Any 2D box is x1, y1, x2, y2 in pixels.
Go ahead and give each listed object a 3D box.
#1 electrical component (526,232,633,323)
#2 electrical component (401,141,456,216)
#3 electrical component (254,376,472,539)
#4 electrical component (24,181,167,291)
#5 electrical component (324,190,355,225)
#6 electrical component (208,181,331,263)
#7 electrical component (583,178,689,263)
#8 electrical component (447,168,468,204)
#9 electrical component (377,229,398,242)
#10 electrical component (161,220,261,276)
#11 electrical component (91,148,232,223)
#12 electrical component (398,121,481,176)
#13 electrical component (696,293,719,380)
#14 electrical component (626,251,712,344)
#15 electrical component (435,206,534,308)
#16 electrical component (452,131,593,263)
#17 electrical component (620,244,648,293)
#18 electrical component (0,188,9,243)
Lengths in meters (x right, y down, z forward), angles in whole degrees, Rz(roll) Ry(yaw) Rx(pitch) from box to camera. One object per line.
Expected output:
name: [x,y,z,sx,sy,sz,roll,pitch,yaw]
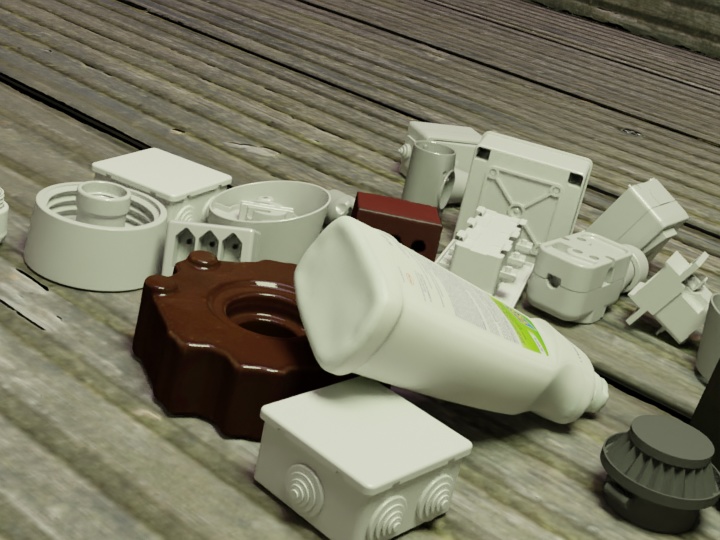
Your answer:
electrical component: [0.191,0.008,0.939,0.054,0.059,0.095,27,26,33]
electrical component: [0.074,-0.091,1.093,0.044,0.077,0.079,19,23,17]
electrical component: [0.000,0.108,0.608,0.100,0.048,0.100,30,27,36]
electrical component: [-0.200,-0.034,0.827,0.108,0.060,0.108,11,22,-4]
electrical component: [-0.028,-0.061,1.021,0.035,0.035,0.061,-9,29,-43]
electrical component: [-0.079,-0.040,0.904,0.099,0.064,0.099,11,22,-4]
electrical component: [0.267,-0.035,1.059,0.062,0.096,0.061,-16,63,-50]
electrical component: [0.112,-0.089,1.159,0.065,0.044,0.044,5,23,-30]
electrical component: [0.000,0.000,0.859,0.078,0.057,0.058,24,25,27]
electrical component: [-0.111,-0.010,0.832,0.066,0.047,0.077,6,-1,3]
electrical component: [-0.173,-0.064,0.931,0.100,0.048,0.100,21,24,21]
electrical component: [0.090,-0.126,1.206,0.096,0.061,0.061,3,24,-23]
electrical component: [0.321,0.065,0.864,0.099,0.064,0.099,11,22,-4]
electrical component: [0.274,0.025,0.927,0.063,0.081,0.042,48,31,8]
electrical component: [0.107,-0.008,0.928,0.079,0.063,0.121,18,22,12]
electrical component: [0.155,-0.064,1.031,0.109,0.108,0.056,17,25,11]
electrical component: [0.238,0.001,1.002,0.045,0.045,0.055,27,26,32]
electrical component: [-0.288,-0.049,0.815,0.043,0.062,0.043,11,22,-4]
